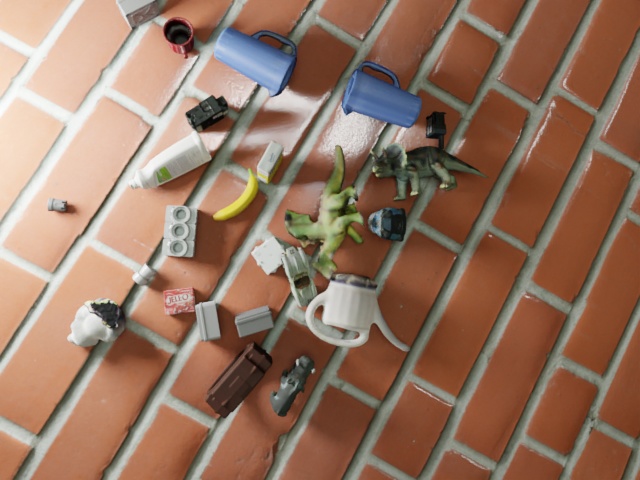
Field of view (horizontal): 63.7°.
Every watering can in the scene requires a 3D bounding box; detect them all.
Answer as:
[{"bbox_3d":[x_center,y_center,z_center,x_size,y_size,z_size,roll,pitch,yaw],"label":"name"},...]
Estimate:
[{"bbox_3d":[0.130,0.224,1.599,0.347,0.103,0.226,12,83,-12],"label":"watering can"}]

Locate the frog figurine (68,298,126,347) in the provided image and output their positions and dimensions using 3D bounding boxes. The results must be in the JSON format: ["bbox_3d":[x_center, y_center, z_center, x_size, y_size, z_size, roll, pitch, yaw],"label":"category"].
[{"bbox_3d":[-0.648,0.251,1.497,0.137,0.125,0.157,34,118,-12],"label":"frog figurine"}]

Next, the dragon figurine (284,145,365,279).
[{"bbox_3d":[0.005,-0.081,1.618,0.243,0.121,0.414,-14,78,-1],"label":"dragon figurine"}]
